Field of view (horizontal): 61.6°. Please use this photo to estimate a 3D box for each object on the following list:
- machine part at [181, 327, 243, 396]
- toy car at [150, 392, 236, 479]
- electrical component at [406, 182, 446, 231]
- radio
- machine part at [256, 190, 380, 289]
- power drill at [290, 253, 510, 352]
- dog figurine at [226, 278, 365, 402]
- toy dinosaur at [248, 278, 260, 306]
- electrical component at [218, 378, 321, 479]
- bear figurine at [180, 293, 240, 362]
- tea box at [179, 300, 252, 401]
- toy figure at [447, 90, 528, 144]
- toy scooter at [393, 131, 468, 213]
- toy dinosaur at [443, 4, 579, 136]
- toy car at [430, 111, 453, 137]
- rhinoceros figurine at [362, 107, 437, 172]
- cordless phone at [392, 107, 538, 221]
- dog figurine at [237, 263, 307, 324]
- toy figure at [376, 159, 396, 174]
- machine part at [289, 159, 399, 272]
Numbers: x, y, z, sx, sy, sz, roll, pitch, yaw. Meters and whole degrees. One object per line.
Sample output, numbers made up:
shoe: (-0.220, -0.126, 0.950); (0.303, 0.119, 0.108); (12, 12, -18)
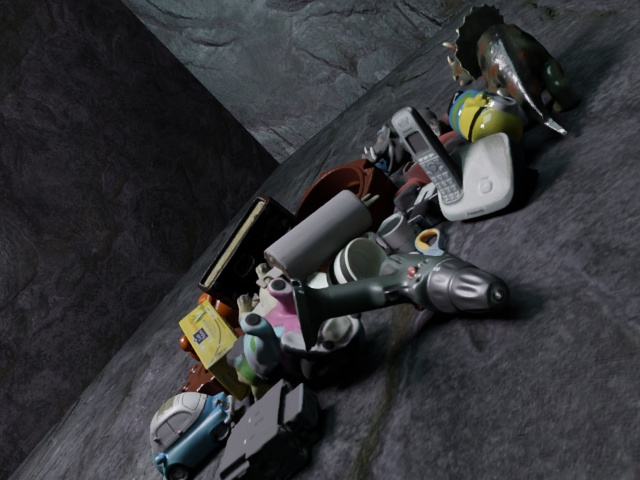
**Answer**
machine part: (-0.188, 0.244, 1.036); (0.179, 0.056, 0.179); (-40, 14, 12)
toy car: (-0.212, 0.298, 0.849); (0.161, 0.103, 0.109); (-45, 14, 8)
electrical component: (0.179, -0.052, 0.847); (0.075, 0.047, 0.119); (-34, 17, 39)
radio: (-0.146, 0.022, 1.063); (0.229, 0.073, 0.131); (-58, 18, -6)
machine part: (-0.002, -0.003, 0.854); (0.243, 0.079, 0.079); (-39, 11, -16)
power drill: (0.072, 0.061, 0.610); (0.207, 0.086, 0.232); (-18, 7, -6)
dog figurine: (-0.042, 0.166, 0.759); (0.219, 0.192, 0.108); (100, -167, -45)
toy dinosaur: (-0.100, 0.055, 1.210); (0.198, 0.105, 0.471); (-38, 11, 23)
electrical component: (-0.057, 0.239, 0.658); (0.134, 0.058, 0.115); (-43, 15, 11)
bear figurine: (-0.239, 0.201, 1.201); (0.132, 0.120, 0.196); (-35, 21, 48)
tea box: (-0.166, 0.183, 0.912); (0.068, 0.098, 0.170); (-41, 31, -12)
toy figure: (0.250, -0.180, 0.820); (0.180, 0.082, 0.089); (-117, 29, -68)
toy scooter: (0.203, -0.130, 0.961); (0.184, 0.075, 0.135); (-43, 8, 19)
toy dinosaur: (0.305, -0.288, 0.874); (0.131, 0.192, 0.405); (-43, 12, 18)
toy car: (0.246, -0.208, 1.027); (0.089, 0.053, 0.202); (-33, -6, -2)
rhinoceros figurine: (0.184, -0.217, 1.199); (0.190, 0.112, 0.073); (-36, 16, 2)
cordless phone: (0.189, -0.121, 0.732); (0.089, 0.184, 0.147); (-46, 12, -24)
dog figurine: (-0.060, 0.146, 0.895); (0.191, 0.121, 0.172); (-132, 53, -60)
toy figure: (0.187, -0.213, 1.286); (0.154, 0.064, 0.058); (-50, 51, -3)
machine part: (0.038, -0.047, 1.021); (0.201, 0.087, 0.201); (-11, 53, 48)
